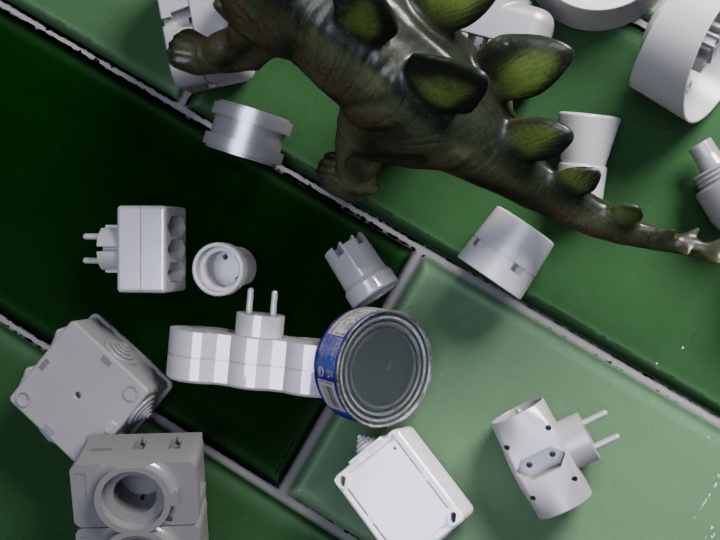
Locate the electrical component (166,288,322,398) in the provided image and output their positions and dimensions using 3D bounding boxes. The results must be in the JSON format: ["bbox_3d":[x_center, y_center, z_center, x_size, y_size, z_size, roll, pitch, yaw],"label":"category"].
[{"bbox_3d":[-0.076,0.051,0.812,0.138,0.052,0.073,6,92,10],"label":"electrical component"}]

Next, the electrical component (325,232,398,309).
[{"bbox_3d":[0.000,0.000,0.804,0.040,0.040,0.046,-35,80,10],"label":"electrical component"}]

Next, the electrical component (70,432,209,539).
[{"bbox_3d":[-0.161,0.203,0.802,0.089,0.061,0.150,-1,105,-1],"label":"electrical component"}]

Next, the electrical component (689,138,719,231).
[{"bbox_3d":[0.254,-0.062,0.753,0.043,0.043,0.062,-31,85,10],"label":"electrical component"}]

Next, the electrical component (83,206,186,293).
[{"bbox_3d":[-0.179,-0.016,0.832,0.077,0.047,0.065,1,92,10],"label":"electrical component"}]

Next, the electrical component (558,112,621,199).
[{"bbox_3d":[0.161,-0.079,0.772,0.044,0.044,0.065,8,98,10],"label":"electrical component"}]

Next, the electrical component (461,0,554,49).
[{"bbox_3d":[0.089,-0.170,0.775,0.095,0.054,0.059,17,94,10],"label":"electrical component"}]

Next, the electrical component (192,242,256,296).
[{"bbox_3d":[-0.102,-0.001,0.819,0.040,0.046,0.040,0,92,11],"label":"electrical component"}]

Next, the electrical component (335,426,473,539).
[{"bbox_3d":[0.030,0.160,0.795,0.062,0.061,0.096,-40,77,9],"label":"electrical component"}]

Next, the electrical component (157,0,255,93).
[{"bbox_3d":[-0.113,-0.187,0.812,0.059,0.054,0.095,-10,90,11],"label":"electrical component"}]

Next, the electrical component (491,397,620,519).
[{"bbox_3d":[0.147,0.128,0.778,0.079,0.043,0.077,-28,87,10],"label":"electrical component"}]

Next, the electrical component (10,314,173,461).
[{"bbox_3d":[-0.211,0.095,0.843,0.100,0.048,0.099,41,98,8],"label":"electrical component"}]

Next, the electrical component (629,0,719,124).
[{"bbox_3d":[0.228,-0.154,0.731,0.064,0.099,0.099,29,97,15],"label":"electrical component"}]

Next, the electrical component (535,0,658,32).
[{"bbox_3d":[0.168,-0.227,0.755,0.108,0.060,0.108,0,91,11],"label":"electrical component"}]

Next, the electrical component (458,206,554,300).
[{"bbox_3d":[0.106,-0.013,0.777,0.055,0.055,0.047,35,94,8],"label":"electrical component"}]
